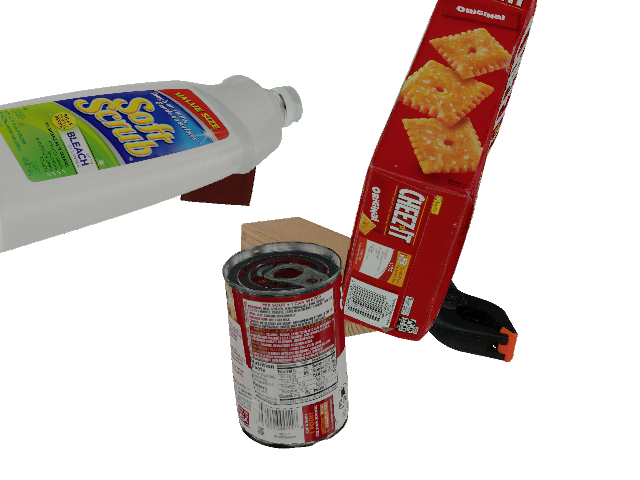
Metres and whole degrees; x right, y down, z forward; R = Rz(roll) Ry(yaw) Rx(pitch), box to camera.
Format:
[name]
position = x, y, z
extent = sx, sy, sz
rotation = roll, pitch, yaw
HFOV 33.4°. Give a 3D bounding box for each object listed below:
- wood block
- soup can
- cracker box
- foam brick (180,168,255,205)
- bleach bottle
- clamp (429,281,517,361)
[wood block]
position = -0.008, 0.041, 1.293
extent = 0.090, 0.090, 0.206
rotation = -7, 18, -34
[soup can]
position = -0.018, 0.060, 0.618
extent = 0.068, 0.102, 0.068
rotation = -3, 23, 1
[cracker box]
position = 0.083, -0.061, 0.742
extent = 0.072, 0.213, 0.164
rotation = 19, -38, 7
[foam brick]
position = -0.112, -0.074, 1.166
extent = 0.078, 0.051, 0.053
rotation = 5, 29, -6
[bleach bottle]
position = -0.129, -0.074, 0.766
extent = 0.250, 0.103, 0.068
rotation = -20, -26, -28
[clamp]
position = 0.128, 0.065, 1.052
extent = 0.172, 0.039, 0.120
rotation = 26, 39, 32
